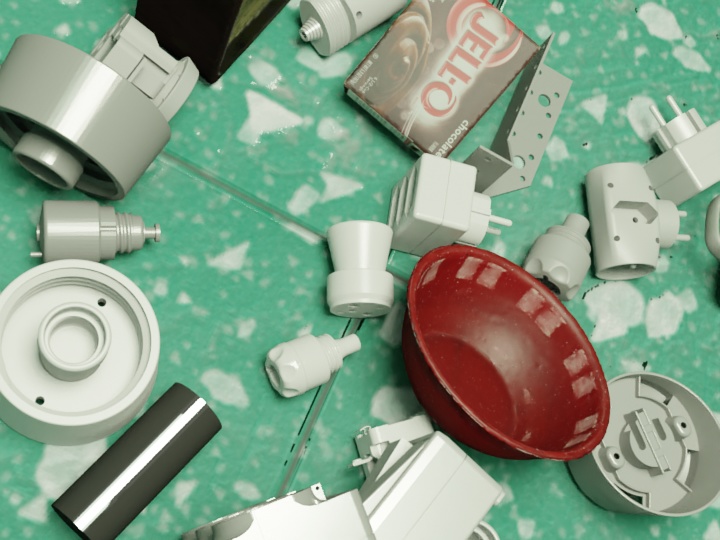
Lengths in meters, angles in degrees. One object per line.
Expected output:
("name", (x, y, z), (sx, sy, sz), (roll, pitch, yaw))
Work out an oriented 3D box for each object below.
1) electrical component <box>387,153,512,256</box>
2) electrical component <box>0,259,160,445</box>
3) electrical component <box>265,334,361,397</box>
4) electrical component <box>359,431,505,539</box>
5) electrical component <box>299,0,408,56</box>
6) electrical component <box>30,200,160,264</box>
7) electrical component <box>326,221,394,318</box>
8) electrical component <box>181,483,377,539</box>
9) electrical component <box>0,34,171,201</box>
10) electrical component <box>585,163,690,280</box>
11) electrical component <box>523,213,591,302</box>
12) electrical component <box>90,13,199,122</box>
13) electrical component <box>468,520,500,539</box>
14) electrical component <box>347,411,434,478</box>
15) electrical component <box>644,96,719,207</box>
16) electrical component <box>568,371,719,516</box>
("electrical component", (0.065, -0.038, 0.734), (0.077, 0.065, 0.047), (14, 70, -13))
("electrical component", (-0.170, 0.046, 0.634), (0.108, 0.060, 0.108), (5, 72, -17))
("electrical component", (-0.028, 0.057, 0.692), (0.061, 0.035, 0.035), (-21, 81, -25))
("electrical component", (0.024, 0.144, 0.618), (0.061, 0.062, 0.096), (43, 67, -2))
("electrical component", (-0.010, -0.186, 0.769), (0.081, 0.043, 0.043), (-37, 87, -23))
("electrical component", (-0.164, -0.023, 0.669), (0.078, 0.040, 0.040), (-1, 74, -19))
("electrical component", (0.000, 0.000, 0.713), (0.045, 0.045, 0.055), (5, 72, -17))
("electrical component", (-0.054, 0.161, 0.586), (0.089, 0.150, 0.061), (-18, 81, -22))
("electrical component", (-0.176, -0.084, 0.650), (0.108, 0.108, 0.060), (30, 73, -7))
("electrical component", (0.207, -0.034, 0.792), (0.079, 0.043, 0.077), (2, 73, -17))
("electrical component", (0.144, -0.012, 0.764), (0.043, 0.043, 0.062), (33, 64, -6))
("electrical component", (-0.142, -0.125, 0.693), (0.057, 0.078, 0.058), (37, 92, -24))
("electrical component", (0.062, 0.178, 0.676), (0.040, 0.046, 0.040), (5, 72, -17))
("electrical component", (0.028, 0.126, 0.684), (0.081, 0.042, 0.063), (-11, 78, -21))
("electrical component", (0.250, -0.098, 0.824), (0.066, 0.047, 0.076), (-28, 84, -24))
("electrical component", (0.192, 0.119, 0.727), (0.099, 0.064, 0.099), (5, 72, -17))
